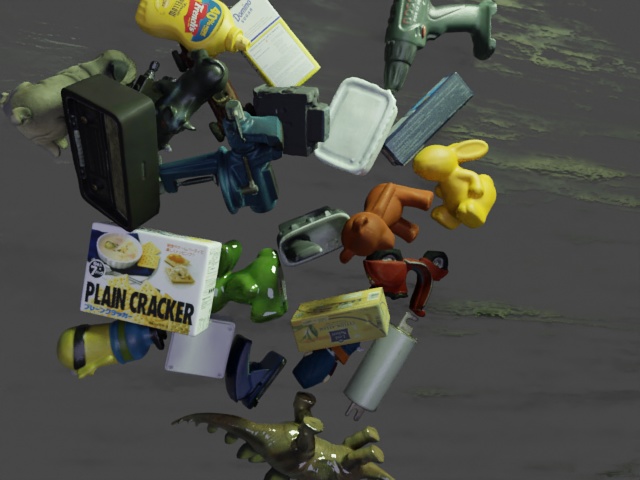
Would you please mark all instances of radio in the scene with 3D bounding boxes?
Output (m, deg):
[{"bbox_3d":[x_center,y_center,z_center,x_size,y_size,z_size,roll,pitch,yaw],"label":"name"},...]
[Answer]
[{"bbox_3d":[-0.326,-0.135,0.849,0.131,0.229,0.073,31,46,17],"label":"radio"}]

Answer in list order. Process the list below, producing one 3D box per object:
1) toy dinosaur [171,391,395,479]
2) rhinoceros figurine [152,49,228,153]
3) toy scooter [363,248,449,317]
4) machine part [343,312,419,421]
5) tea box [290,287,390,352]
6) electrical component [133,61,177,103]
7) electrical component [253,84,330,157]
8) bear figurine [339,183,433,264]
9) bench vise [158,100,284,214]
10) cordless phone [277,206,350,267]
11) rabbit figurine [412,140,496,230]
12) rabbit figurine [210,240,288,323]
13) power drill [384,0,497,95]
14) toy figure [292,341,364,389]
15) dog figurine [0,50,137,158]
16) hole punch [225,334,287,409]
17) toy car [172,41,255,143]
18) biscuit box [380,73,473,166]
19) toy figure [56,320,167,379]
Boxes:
[{"bbox_3d":[-0.047,0.405,1.036,0.471,0.105,0.198,28,104,-2],"label":"toy dinosaur"},{"bbox_3d":[-0.224,-0.221,0.878,0.190,0.112,0.073,-42,140,9],"label":"rhinoceros figurine"},{"bbox_3d":[0.169,0.084,1.067,0.184,0.075,0.135,5,92,-17],"label":"toy scooter"},{"bbox_3d":[0.121,0.253,1.079,0.079,0.079,0.243,30,91,-15],"label":"machine part"},{"bbox_3d":[0.040,0.149,1.008,0.170,0.098,0.068,-14,100,15],"label":"tea box"},{"bbox_3d":[-0.281,-0.244,0.928,0.102,0.045,0.078,-59,144,-4],"label":"electrical component"},{"bbox_3d":[-0.048,-0.210,0.944,0.134,0.058,0.114,8,121,18],"label":"electrical component"},{"bbox_3d":[0.118,-0.026,0.975,0.132,0.196,0.120,22,124,6],"label":"bear figurine"},{"bbox_3d":[-0.174,-0.126,0.917,0.241,0.223,0.129,-10,56,3],"label":"bench vise"},{"bbox_3d":[-0.001,-0.003,0.962,0.147,0.184,0.088,-22,97,-9],"label":"cordless phone"},{"bbox_3d":[0.261,-0.123,1.037,0.173,0.122,0.162,38,83,-14],"label":"rabbit figurine"},{"bbox_3d":[-0.155,0.082,0.978,0.170,0.121,0.159,-9,96,4],"label":"rabbit figurine"},{"bbox_3d":[0.224,-0.387,1.020,0.207,0.086,0.231,2,95,-5],"label":"power drill"},{"bbox_3d":[0.017,0.230,1.063,0.154,0.058,0.064,-35,109,-11],"label":"toy figure"},{"bbox_3d":[-0.390,-0.239,0.855,0.190,0.172,0.121,-38,115,2],"label":"dog figurine"},{"bbox_3d":[-0.137,0.240,0.996,0.092,0.142,0.116,39,75,-16],"label":"hole punch"},{"bbox_3d":[-0.185,-0.272,0.953,0.089,0.053,0.202,-27,103,-5],"label":"toy car"},{"bbox_3d":[0.202,-0.232,1.040,0.202,0.059,0.062,-44,103,-3],"label":"biscuit box"},{"bbox_3d":[-0.372,0.181,0.959,0.180,0.082,0.089,-16,89,-5],"label":"toy figure"}]
